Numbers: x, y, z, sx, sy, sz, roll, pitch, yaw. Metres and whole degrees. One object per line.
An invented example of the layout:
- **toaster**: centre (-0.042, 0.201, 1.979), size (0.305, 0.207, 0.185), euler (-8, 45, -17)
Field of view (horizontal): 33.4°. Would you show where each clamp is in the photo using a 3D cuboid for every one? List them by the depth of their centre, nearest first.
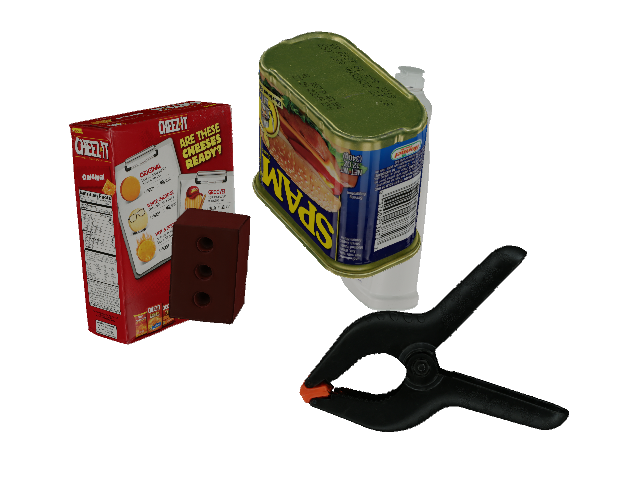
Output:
- **clamp**: centre (0.075, 0.088, 0.696), size (0.171, 0.120, 0.039), euler (-24, -7, 10)

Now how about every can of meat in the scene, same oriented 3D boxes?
- **can of meat**: centre (0.009, -0.045, 0.540), size (0.057, 0.084, 0.102), euler (-22, 47, -25)

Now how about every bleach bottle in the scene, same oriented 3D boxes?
- **bleach bottle**: centre (0.080, -0.058, 1.140), size (0.068, 0.251, 0.103), euler (-1, 23, -25)

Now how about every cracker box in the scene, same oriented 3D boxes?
- **cracker box**: centre (-0.163, -0.023, 1.074), size (0.072, 0.214, 0.163), euler (10, 20, 37)

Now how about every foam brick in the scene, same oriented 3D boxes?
- **foam brick**: centre (-0.087, 0.019, 0.838), size (0.053, 0.078, 0.051), euler (6, 14, 6)
